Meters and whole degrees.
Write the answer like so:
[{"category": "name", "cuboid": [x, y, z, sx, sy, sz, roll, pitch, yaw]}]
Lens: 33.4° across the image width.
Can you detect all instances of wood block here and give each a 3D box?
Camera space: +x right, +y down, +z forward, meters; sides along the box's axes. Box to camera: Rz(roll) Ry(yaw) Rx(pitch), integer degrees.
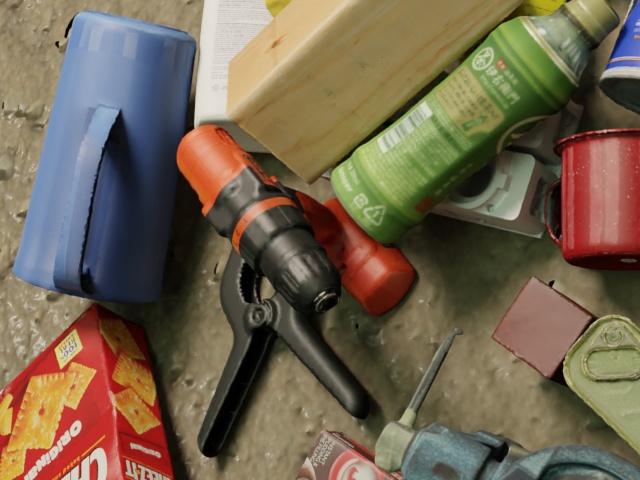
[{"category": "wood block", "cuboid": [0.034, -0.151, 0.772, 0.206, 0.090, 0.091, -39, 29, 23]}]

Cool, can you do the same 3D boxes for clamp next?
[{"category": "clamp", "cuboid": [-0.049, 0.075, 0.894, 0.165, 0.036, 0.210, -26, 61, 25]}]

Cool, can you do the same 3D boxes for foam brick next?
[{"category": "foam brick", "cuboid": [0.164, 0.066, 0.730, 0.053, 0.078, 0.051, 38, 97, 35]}]

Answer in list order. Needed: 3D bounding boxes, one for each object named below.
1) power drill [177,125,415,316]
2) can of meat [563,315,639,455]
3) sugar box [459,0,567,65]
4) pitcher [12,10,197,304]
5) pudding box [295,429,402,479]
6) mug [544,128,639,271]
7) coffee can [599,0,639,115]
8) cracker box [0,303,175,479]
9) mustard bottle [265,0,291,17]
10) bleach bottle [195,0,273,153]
[{"category": "power drill", "cuboid": [-0.005, 0.001, 0.795, 0.057, 0.187, 0.185, -47, 55, 12]}, {"category": "can of meat", "cuboid": [0.216, 0.101, 0.680, 0.057, 0.083, 0.102, -51, 55, 11]}, {"category": "sugar box", "cuboid": [0.150, -0.222, 0.818, 0.093, 0.048, 0.176, 155, 120, -65]}, {"category": "pitcher", "cuboid": [-0.182, -0.070, 0.928, 0.149, 0.144, 0.243, 20, 101, 45]}, {"category": "pudding box", "cuboid": [0.016, 0.215, 0.809, 0.090, 0.039, 0.113, 29, 93, 36]}, {"category": "mug", "cuboid": [0.198, -0.023, 0.732, 0.117, 0.093, 0.081, -11, 74, 54]}, {"category": "coffee can", "cuboid": [0.260, -0.153, 0.713, 0.103, 0.102, 0.140, 20, 88, 36]}, {"category": "cracker box", "cuboid": [-0.213, 0.184, 0.916, 0.164, 0.072, 0.214, -42, 38, 17]}, {"category": "mustard bottle", "cuboid": [0.053, -0.209, 0.855, 0.192, 0.096, 0.058, -11, 65, 41]}, {"category": "bleach bottle", "cuboid": [-0.053, -0.204, 0.956, 0.102, 0.068, 0.251, 4, 69, -1]}]
